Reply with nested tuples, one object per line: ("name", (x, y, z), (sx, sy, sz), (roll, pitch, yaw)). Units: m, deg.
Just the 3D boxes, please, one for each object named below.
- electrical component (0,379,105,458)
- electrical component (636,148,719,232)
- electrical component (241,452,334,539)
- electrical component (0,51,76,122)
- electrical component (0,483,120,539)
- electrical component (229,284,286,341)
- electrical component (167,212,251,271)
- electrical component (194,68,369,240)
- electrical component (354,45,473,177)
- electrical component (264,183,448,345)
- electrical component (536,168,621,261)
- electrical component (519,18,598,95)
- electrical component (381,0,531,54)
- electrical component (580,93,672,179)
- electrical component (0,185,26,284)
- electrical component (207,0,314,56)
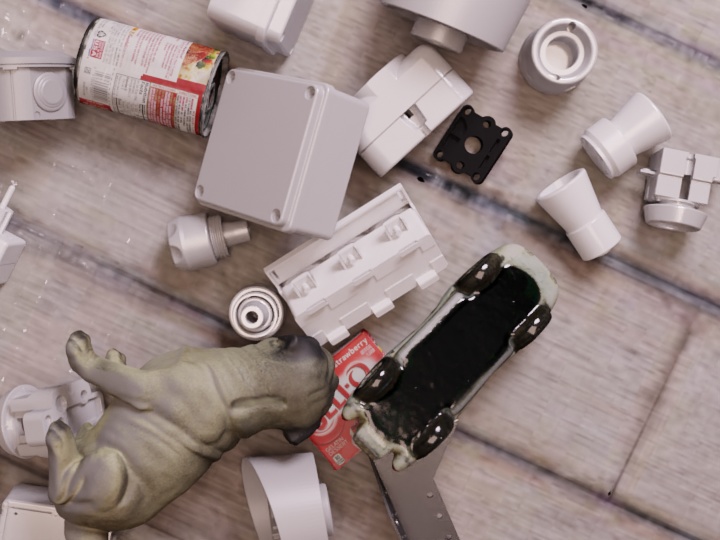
("electrical component", (-0.244, 0.116, 0.834), (0.057, 0.078, 0.058), (-7, 94, 22))
("electrical component", (0.247, -0.061, 0.833), (0.066, 0.048, 0.055), (11, 86, 0))
("electrical component", (-0.055, 0.188, 0.825), (0.064, 0.099, 0.099), (-9, 93, -6))
("electrical component", (-0.255, -0.138, 0.814), (0.080, 0.080, 0.051), (-2, 99, 0))
("electrical component", (-0.233, 0.209, 0.847), (0.096, 0.061, 0.061), (10, 93, -8))
("electrical component", (-0.080, 0.034, 0.831), (0.043, 0.062, 0.043), (0, 93, 1))
("electrical component", (-0.117, -0.025, 0.838), (0.062, 0.043, 0.043), (-13, 93, -1))
("electrical component", (-0.060, -0.087, 0.801), (0.109, 0.056, 0.108), (19, 95, 42))
("electrical component", (0.031, -0.125, 0.825), (0.095, 0.053, 0.059), (-42, 93, 3))
("electrical component", (0.000, 0.000, 0.822), (0.121, 0.063, 0.078), (-32, 133, 2))
("electrical component", (0.173, -0.040, 0.837), (0.044, 0.044, 0.065), (-35, 97, 2))
("electrical component", (0.153, -0.165, 0.826), (0.055, 0.047, 0.055), (0, 93, 0))
("electrical component", (0.067, -0.196, 0.797), (0.108, 0.108, 0.060), (22, 100, -1))
("electrical component", (0.205, -0.103, 0.830), (0.055, 0.045, 0.045), (-37, 93, 3))
("electrical component", (-0.295, -0.036, 0.836), (0.066, 0.047, 0.076), (28, 93, -1))
("electrical component", (-0.062, -0.224, 0.808), (0.057, 0.078, 0.113), (24, 93, 2))
